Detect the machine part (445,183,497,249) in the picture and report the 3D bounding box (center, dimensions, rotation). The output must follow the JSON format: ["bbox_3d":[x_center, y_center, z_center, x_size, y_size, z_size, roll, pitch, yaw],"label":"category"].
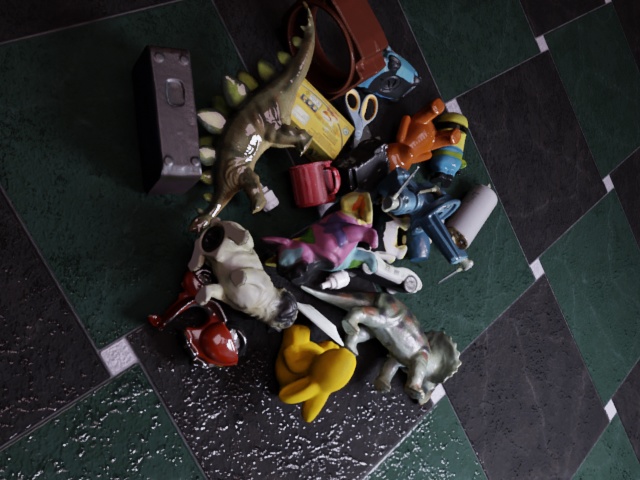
[{"bbox_3d":[0.363,-0.056,1.309,0.079,0.079,0.243,50,61,-16],"label":"machine part"}]

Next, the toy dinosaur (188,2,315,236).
[{"bbox_3d":[-0.109,-0.213,0.974,0.198,0.105,0.471,36,79,-9],"label":"toy dinosaur"}]

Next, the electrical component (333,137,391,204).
[{"bbox_3d":[0.093,-0.131,1.125,0.115,0.058,0.134,-37,138,-20],"label":"electrical component"}]

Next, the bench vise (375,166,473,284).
[{"bbox_3d":[0.225,-0.040,1.091,0.241,0.129,0.223,59,24,16],"label":"bench vise"}]

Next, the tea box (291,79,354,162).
[{"bbox_3d":[-0.024,-0.243,1.097,0.169,0.068,0.098,43,63,-20],"label":"tea box"}]

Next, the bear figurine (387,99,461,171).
[{"bbox_3d":[0.207,-0.212,1.207,0.196,0.132,0.120,-45,108,-36],"label":"bear figurine"}]

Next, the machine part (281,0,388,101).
[{"bbox_3d":[0.023,-0.395,1.073,0.087,0.201,0.201,-39,104,-29],"label":"machine part"}]

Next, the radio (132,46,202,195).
[{"bbox_3d":[-0.258,-0.198,0.901,0.073,0.131,0.229,-6,85,-31],"label":"radio"}]

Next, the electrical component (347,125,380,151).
[{"bbox_3d":[0.093,-0.228,1.197,0.094,0.021,0.063,-22,94,-32],"label":"electrical component"}]

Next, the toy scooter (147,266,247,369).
[{"bbox_3d":[-0.211,0.145,0.910,0.135,0.075,0.183,-25,93,-33],"label":"toy scooter"}]

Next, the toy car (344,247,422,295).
[{"bbox_3d":[0.128,0.069,1.139,0.201,0.073,0.056,24,69,-27],"label":"toy car"}]

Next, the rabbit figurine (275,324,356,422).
[{"bbox_3d":[-0.012,0.232,0.966,0.121,0.173,0.162,48,56,-22],"label":"rabbit figurine"}]

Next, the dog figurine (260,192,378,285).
[{"bbox_3d":[-0.002,-0.003,1.024,0.219,0.108,0.192,-4,53,-4],"label":"dog figurine"}]

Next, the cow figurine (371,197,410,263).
[{"bbox_3d":[0.143,-0.041,1.175,0.098,0.068,0.167,17,72,-23],"label":"cow figurine"}]

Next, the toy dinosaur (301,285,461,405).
[{"bbox_3d":[0.147,0.189,1.114,0.404,0.131,0.192,52,47,-10],"label":"toy dinosaur"}]

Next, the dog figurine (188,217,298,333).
[{"bbox_3d":[-0.119,0.060,0.929,0.190,0.121,0.172,35,45,-52],"label":"dog figurine"}]

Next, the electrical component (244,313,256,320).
[{"bbox_3d":[-0.137,0.082,0.983,0.119,0.048,0.075,51,60,-15],"label":"electrical component"}]

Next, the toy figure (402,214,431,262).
[{"bbox_3d":[0.215,-0.030,1.223,0.064,0.058,0.154,7,74,-38],"label":"toy figure"}]

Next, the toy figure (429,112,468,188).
[{"bbox_3d":[0.312,-0.220,1.297,0.082,0.089,0.180,26,67,-36],"label":"toy figure"}]

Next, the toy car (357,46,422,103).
[{"bbox_3d":[0.151,-0.386,1.216,0.161,0.109,0.103,5,62,-41],"label":"toy car"}]
